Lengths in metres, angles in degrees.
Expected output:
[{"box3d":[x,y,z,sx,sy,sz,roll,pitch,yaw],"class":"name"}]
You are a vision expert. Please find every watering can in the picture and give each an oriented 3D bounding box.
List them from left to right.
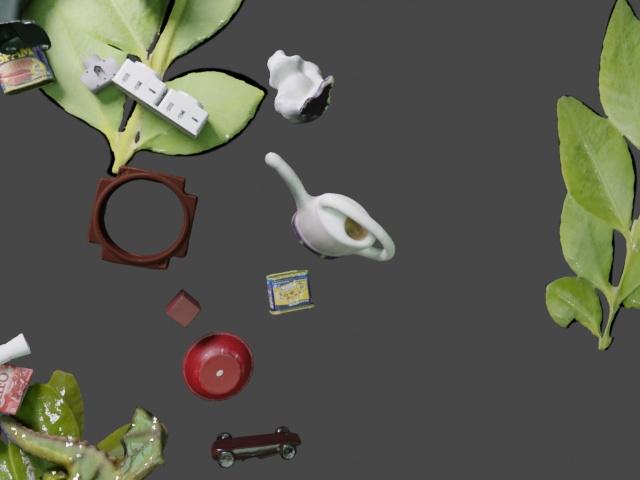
[{"box3d":[0.003,-0.056,1.110,0.346,0.222,0.106,36,67,-13],"class":"watering can"}]

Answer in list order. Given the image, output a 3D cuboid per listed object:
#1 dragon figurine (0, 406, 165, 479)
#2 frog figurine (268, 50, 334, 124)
[{"box3d":[-0.451,0.462,1.091,0.246,0.120,0.410,-38,90,-27],"class":"dragon figurine"},{"box3d":[-0.057,-0.341,1.152,0.161,0.122,0.137,37,94,22],"class":"frog figurine"}]
